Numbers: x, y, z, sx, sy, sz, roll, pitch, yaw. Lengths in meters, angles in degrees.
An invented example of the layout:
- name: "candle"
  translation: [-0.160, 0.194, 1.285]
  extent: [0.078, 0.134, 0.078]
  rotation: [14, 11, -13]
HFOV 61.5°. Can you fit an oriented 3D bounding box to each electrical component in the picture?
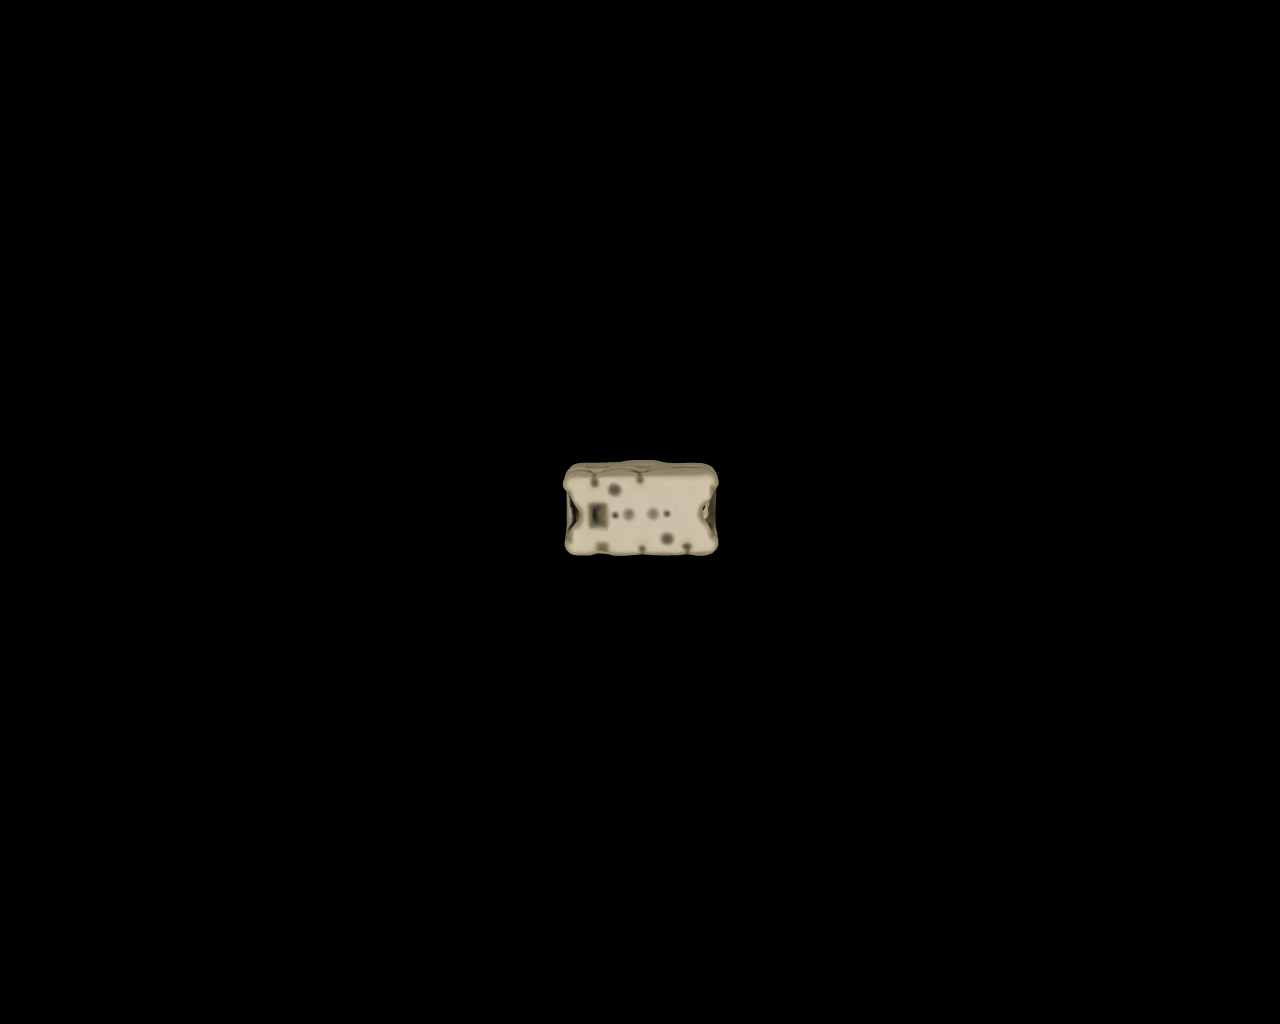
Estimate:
- name: "electrical component"
  translation: [0.001, -0.003, 0.650]
  extent: [0.089, 0.050, 0.056]
  rotation: [0, 9, 0]
